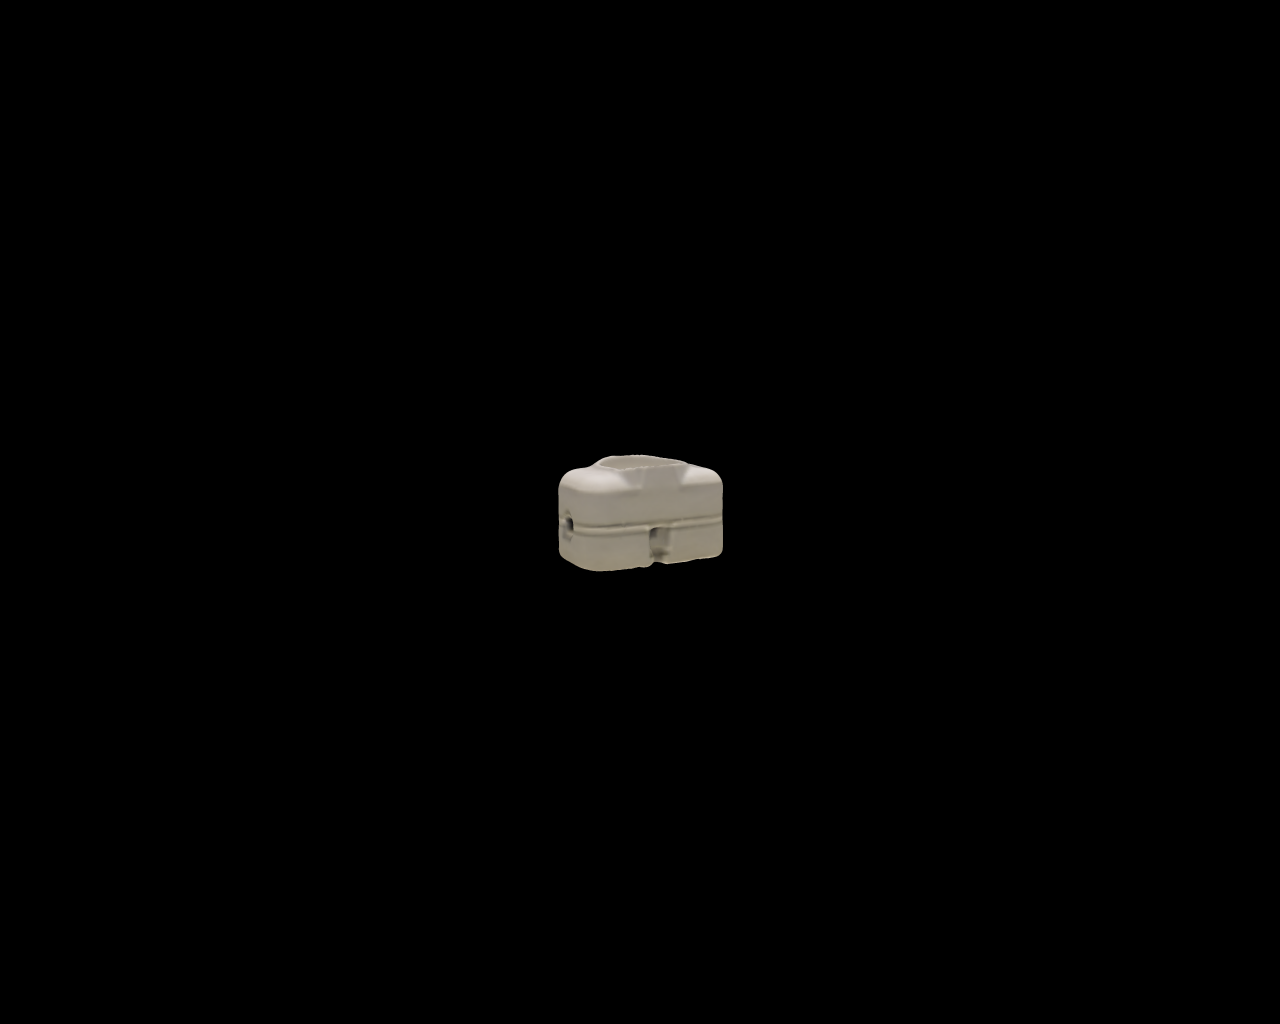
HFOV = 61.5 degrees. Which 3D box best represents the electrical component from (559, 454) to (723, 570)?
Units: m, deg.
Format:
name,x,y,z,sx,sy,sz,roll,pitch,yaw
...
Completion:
name,x,y,z,sx,sy,sz,roll,pitch,yaw
electrical component,0.001,-0.003,0.650,0.095,0.059,0.054,-5,12,-24
